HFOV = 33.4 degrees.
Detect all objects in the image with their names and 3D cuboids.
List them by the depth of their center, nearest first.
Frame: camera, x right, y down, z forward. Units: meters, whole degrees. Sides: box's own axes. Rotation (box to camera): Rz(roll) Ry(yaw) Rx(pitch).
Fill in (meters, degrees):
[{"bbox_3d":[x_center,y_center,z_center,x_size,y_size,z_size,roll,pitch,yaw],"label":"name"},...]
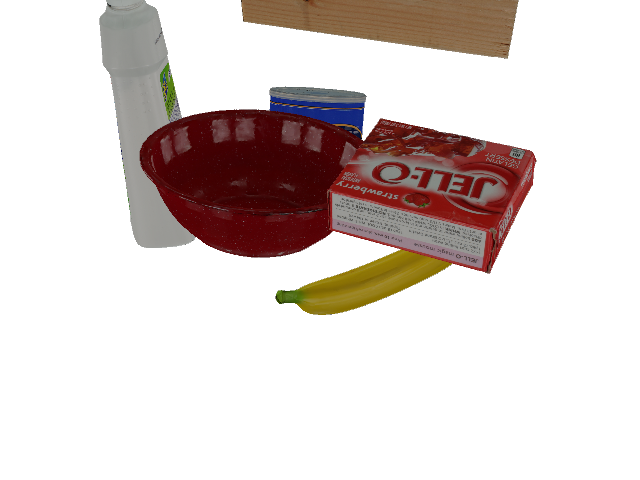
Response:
[{"bbox_3d":[0.058,-0.026,0.550,0.089,0.030,0.073,15,42,19],"label":"gelatin box"},{"bbox_3d":[-0.042,-0.034,0.730,0.162,0.055,0.162,3,29,-2],"label":"bowl"},{"bbox_3d":[0.049,-0.211,0.803,0.206,0.090,0.091,10,-32,7],"label":"wood block"},{"bbox_3d":[-0.156,-0.119,0.962,0.068,0.251,0.102,-6,37,-1],"label":"bleach bottle"},{"bbox_3d":[0.060,0.030,0.974,0.198,0.037,0.069,-22,-10,9],"label":"banana"},{"bbox_3d":[-0.007,-0.090,1.143,0.103,0.140,0.103,4,12,-1],"label":"coffee can"}]
